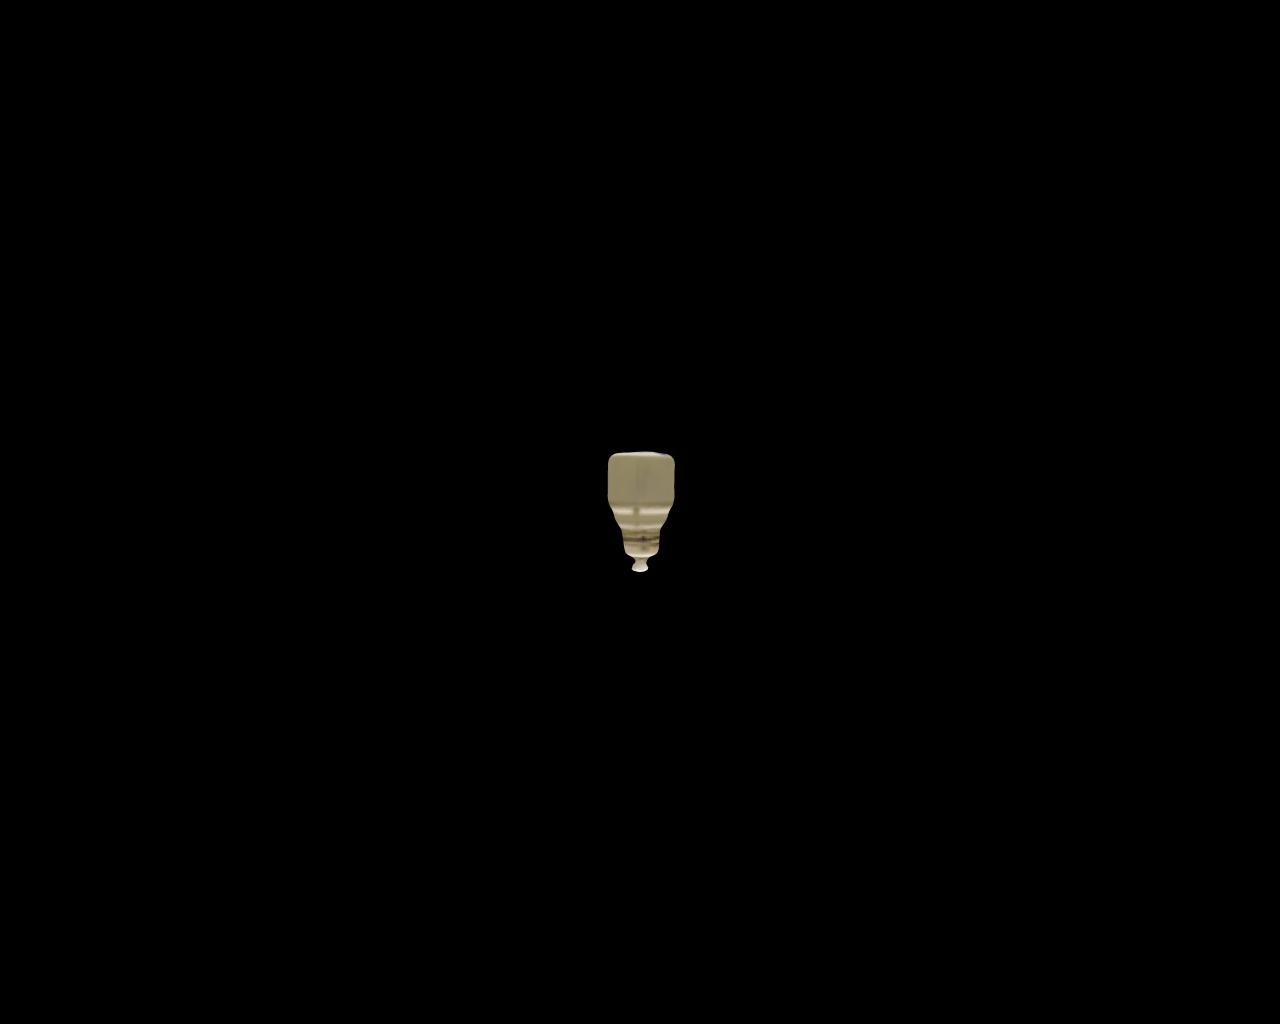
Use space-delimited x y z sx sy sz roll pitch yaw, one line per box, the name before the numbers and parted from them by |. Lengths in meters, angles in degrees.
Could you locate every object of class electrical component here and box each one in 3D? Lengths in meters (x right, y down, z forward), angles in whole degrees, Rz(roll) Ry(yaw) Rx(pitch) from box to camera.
electrical component | 0.001 -0.003 0.650 0.040 0.078 0.040 0 2 0
